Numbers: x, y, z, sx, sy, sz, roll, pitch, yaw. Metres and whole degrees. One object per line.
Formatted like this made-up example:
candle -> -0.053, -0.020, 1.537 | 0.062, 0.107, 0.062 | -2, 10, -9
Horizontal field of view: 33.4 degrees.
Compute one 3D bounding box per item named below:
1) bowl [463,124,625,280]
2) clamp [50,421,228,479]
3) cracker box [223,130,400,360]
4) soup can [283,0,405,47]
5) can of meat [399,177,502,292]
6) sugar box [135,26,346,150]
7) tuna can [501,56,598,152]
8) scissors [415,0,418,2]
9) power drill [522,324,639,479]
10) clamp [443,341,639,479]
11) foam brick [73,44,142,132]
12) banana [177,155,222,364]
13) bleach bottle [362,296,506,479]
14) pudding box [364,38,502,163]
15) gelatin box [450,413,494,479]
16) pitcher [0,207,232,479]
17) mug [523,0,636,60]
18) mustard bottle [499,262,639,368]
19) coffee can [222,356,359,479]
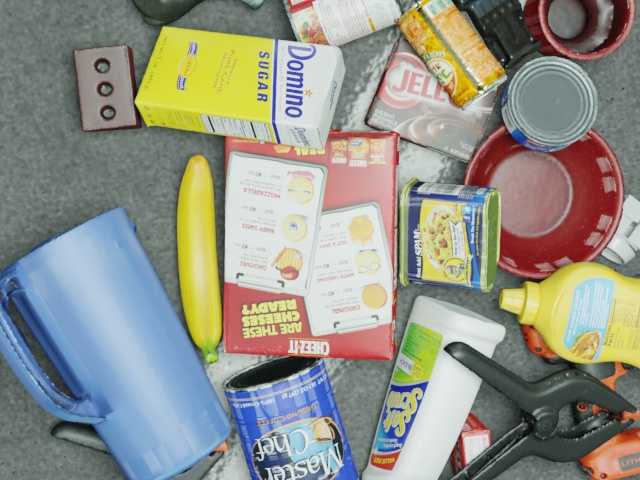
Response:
bowl -> 0.214, -0.044, 1.055 | 0.162, 0.055, 0.162 | 0, 96, -4
clamp -> -0.180, 0.214, 1.058 | 0.171, 0.039, 0.120 | -22, 101, -8
cracker box -> -0.007, 0.001, 1.022 | 0.164, 0.072, 0.214 | 2, 96, 9
soup can -> 0.023, -0.221, 1.008 | 0.102, 0.068, 0.068 | -21, 97, 8
can of meat -> 0.123, -0.004, 1.004 | 0.084, 0.057, 0.102 | 6, 109, 22
sugar box -> -0.072, -0.142, 0.986 | 0.176, 0.048, 0.093 | 7, 64, 15
tuna can -> 0.214, -0.127, 1.003 | 0.086, 0.034, 0.086 | 1, 82, -4
scissors -> 0.089, -0.316, 1.039 | 0.096, 0.016, 0.202 | -7, 96, -4
power drill -> 0.311, 0.138, 1.081 | 0.184, 0.057, 0.187 | -15, 94, 1
clamp -> 0.201, 0.179, 1.014 | 0.209, 0.036, 0.164 | 5, 105, -17
foam brick -> -0.202, -0.143, 1.015 | 0.053, 0.051, 0.078 | -7, 96, -4
banana -> -0.113, 0.020, 1.031 | 0.037, 0.070, 0.198 | -4, 85, -27
bleach bottle -> 0.097, 0.187, 1.044 | 0.068, 0.103, 0.251 | 16, 94, -26
pudding box -> 0.111, -0.135, 1.046 | 0.113, 0.039, 0.090 | 20, 93, -6
gelatin box -> 0.151, 0.224, 1.067 | 0.030, 0.073, 0.089 | -8, 96, -4
pitcher -> -0.190, 0.105, 0.981 | 0.149, 0.145, 0.243 | -30, 92, -5
mug -> 0.237, -0.226, 1.026 | 0.093, 0.081, 0.117 | -41, 98, 0
mustard bottle -> 0.267, 0.072, 1.017 | 0.191, 0.058, 0.096 | 9, 102, 0
coffee can -> -0.026, 0.191, 1.035 | 0.103, 0.103, 0.140 | -17, 96, -3
